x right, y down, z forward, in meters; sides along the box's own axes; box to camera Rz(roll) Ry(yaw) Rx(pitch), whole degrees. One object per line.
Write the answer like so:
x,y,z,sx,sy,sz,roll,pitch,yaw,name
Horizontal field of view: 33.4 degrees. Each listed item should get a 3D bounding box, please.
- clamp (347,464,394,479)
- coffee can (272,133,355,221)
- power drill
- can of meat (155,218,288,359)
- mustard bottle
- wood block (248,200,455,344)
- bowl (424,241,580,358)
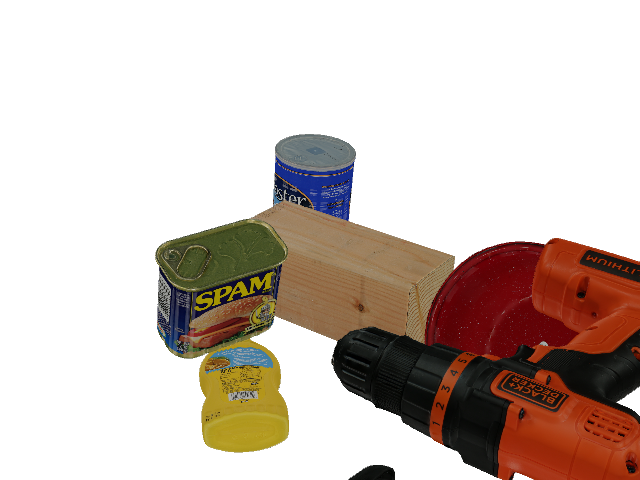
-0.035,0.200,0.633,0.210,0.036,0.164,-5,28,1,clamp
-0.011,-0.053,1.376,0.103,0.140,0.103,3,28,-2,coffee can
0.124,0.065,0.622,0.185,0.057,0.187,21,36,28,power drill
-0.081,0.040,0.857,0.101,0.084,0.057,-17,48,-27,can of meat
-0.093,0.166,1.248,0.096,0.058,0.191,-6,29,-6,mustard bottle
0.020,0.039,1.079,0.206,0.091,0.090,20,31,30,wood block
0.170,0.084,0.875,0.162,0.162,0.055,0,7,-12,bowl
